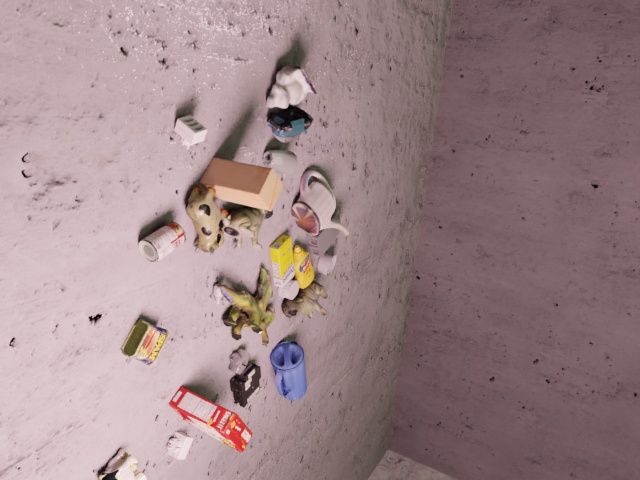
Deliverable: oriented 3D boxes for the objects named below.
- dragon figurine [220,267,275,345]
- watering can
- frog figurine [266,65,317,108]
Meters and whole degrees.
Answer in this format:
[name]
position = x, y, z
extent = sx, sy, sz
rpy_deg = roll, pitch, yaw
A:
[dragon figurine]
position = -0.228, 0.200, 1.750
extent = 0.400, 0.122, 0.249
rpy_deg = 77, 20, -44
[watering can]
position = 0.006, -0.100, 1.992
extent = 0.229, 0.103, 0.342
rpy_deg = -54, 126, -39
[frog figurine]
position = -0.111, -0.486, 1.673
extent = 0.159, 0.124, 0.135
rpy_deg = -36, 156, 0
